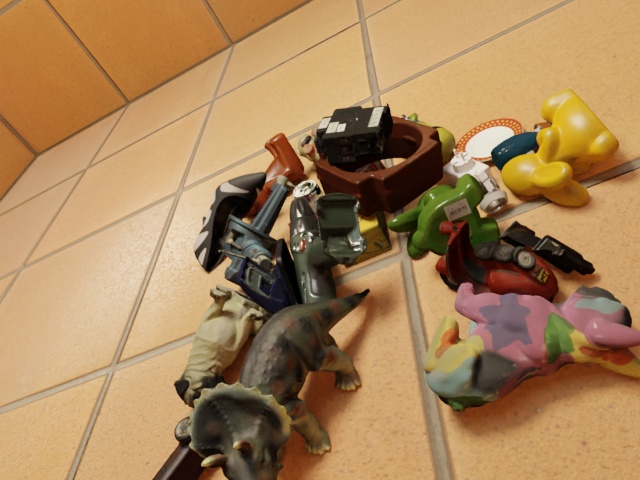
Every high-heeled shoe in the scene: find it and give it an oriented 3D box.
[{"bbox_3d":[-0.198,-0.039,1.194,0.249,0.086,0.145,-35,54,32],"label":"high-heeled shoe"}]

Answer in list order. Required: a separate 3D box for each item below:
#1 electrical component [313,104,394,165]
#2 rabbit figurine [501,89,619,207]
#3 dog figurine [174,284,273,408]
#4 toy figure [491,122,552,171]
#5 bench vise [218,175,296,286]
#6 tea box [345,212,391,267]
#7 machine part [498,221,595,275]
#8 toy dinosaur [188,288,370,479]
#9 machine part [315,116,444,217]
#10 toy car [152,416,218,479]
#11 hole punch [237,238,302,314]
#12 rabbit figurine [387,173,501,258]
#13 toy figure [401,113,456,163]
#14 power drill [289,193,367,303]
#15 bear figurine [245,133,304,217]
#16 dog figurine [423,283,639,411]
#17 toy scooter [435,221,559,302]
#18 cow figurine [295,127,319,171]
[{"bbox_3d":[0.058,-0.191,0.964,0.134,0.058,0.115,-2,37,22],"label":"electrical component"},{"bbox_3d":[0.377,-0.123,0.856,0.173,0.121,0.162,-34,40,27],"label":"rabbit figurine"},{"bbox_3d":[-0.174,0.188,0.944,0.121,0.172,0.190,27,91,16],"label":"dog figurine"},{"bbox_3d":[0.378,-0.175,0.940,0.154,0.057,0.064,-27,72,4],"label":"toy figure"},{"bbox_3d":[-0.123,-0.024,1.101,0.240,0.129,0.224,-61,15,-2],"label":"bench vise"},{"bbox_3d":[0.072,-0.039,1.024,0.098,0.068,0.170,-24,36,14],"label":"tea box"},{"bbox_3d":[0.315,0.011,0.757,0.039,0.084,0.139,-66,23,10],"label":"machine part"},{"bbox_3d":[-0.045,0.175,0.744,0.131,0.192,0.405,-6,44,33],"label":"toy dinosaur"},{"bbox_3d":[0.110,-0.139,0.993,0.201,0.087,0.201,-34,39,-21],"label":"machine part"},{"bbox_3d":[-0.215,0.347,0.765,0.053,0.089,0.202,10,55,45],"label":"toy car"},{"bbox_3d":[-0.083,0.075,0.949,0.092,0.115,0.142,-23,19,4],"label":"hole punch"},{"bbox_3d":[0.203,-0.032,0.893,0.159,0.121,0.170,-34,14,13],"label":"rabbit figurine"},{"bbox_3d":[0.206,-0.211,1.115,0.089,0.082,0.180,-37,31,-1],"label":"toy figure"},{"bbox_3d":[-0.002,-0.003,0.898,0.207,0.086,0.232,138,128,-58],"label":"power drill"},{"bbox_3d":[-0.140,-0.149,1.294,0.196,0.132,0.120,-35,11,-6],"label":"bear figurine"},{"bbox_3d":[0.254,0.130,0.624,0.219,0.108,0.191,6,50,41],"label":"dog figurine"},{"bbox_3d":[0.229,0.030,0.742,0.184,0.135,0.075,12,53,46],"label":"toy scooter"},{"bbox_3d":[0.021,-0.201,1.239,0.195,0.127,0.085,25,87,36],"label":"cow figurine"}]
